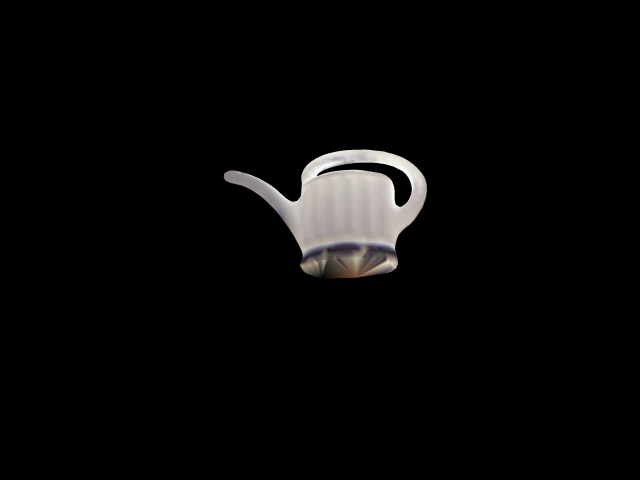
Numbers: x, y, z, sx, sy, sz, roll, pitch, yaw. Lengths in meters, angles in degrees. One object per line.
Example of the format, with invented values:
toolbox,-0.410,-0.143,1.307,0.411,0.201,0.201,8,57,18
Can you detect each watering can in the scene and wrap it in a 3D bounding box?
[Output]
watering can,0.003,-0.043,0.850,0.347,0.228,0.102,-4,-24,10
